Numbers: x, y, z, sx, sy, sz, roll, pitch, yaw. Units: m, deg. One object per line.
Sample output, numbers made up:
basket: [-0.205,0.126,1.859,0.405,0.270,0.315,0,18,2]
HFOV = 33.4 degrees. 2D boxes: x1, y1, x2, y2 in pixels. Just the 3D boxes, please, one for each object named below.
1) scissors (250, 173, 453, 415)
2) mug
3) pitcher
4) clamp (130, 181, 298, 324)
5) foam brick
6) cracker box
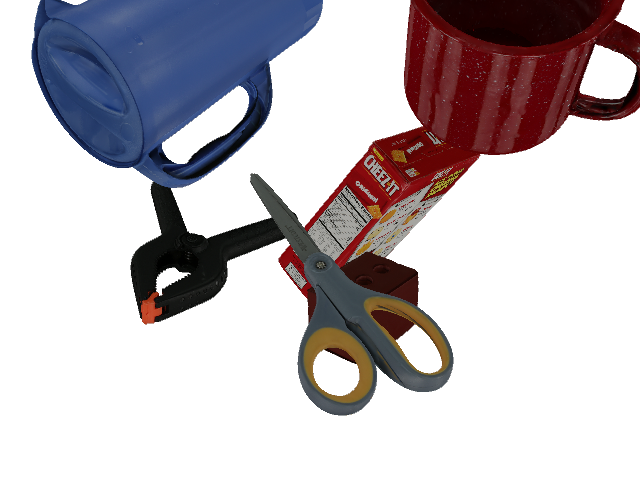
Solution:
scissors: [-0.009,0.032,0.643,0.096,0.016,0.202,-35,56,-27]
mug: [0.091,-0.088,0.472,0.117,0.093,0.081,23,-28,13]
pitcher: [-0.105,-0.166,0.905,0.145,0.149,0.242,27,50,32]
clamp: [-0.136,0.007,1.067,0.165,0.036,0.209,20,39,16]
foam brick: [0.034,0.052,0.836,0.053,0.051,0.078,21,36,35]
cracker box: [0.066,-0.039,1.253,0.163,0.072,0.214,-24,-21,-51]
